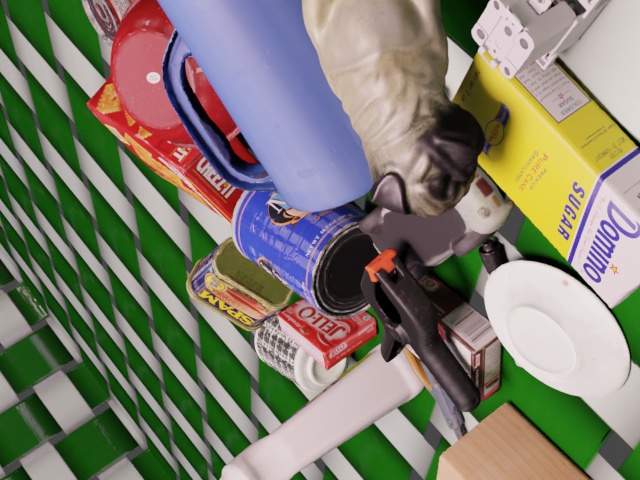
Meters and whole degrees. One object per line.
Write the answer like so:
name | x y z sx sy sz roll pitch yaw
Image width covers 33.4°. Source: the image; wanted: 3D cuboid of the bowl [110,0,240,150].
bowl | -0.138 -0.153 0.982 0.162 0.055 0.162 12 117 25

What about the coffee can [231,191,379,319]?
coffee can | -0.007 0.001 1.040 0.140 0.102 0.103 33 148 45

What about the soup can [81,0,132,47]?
soup can | -0.177 -0.245 1.063 0.069 0.102 0.068 45 156 27

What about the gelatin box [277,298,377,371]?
gelatin box | 0.008 0.093 1.172 0.089 0.073 0.030 37 150 42

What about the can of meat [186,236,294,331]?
can of meat | -0.086 0.048 1.180 0.102 0.057 0.084 33 150 -12

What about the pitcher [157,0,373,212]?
pitcher | -0.041 -0.144 0.789 0.242 0.149 0.145 54 164 -28

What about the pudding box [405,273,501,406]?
pudding box | 0.117 0.088 0.987 0.114 0.039 0.090 43 155 36

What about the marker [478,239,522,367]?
marker | 0.155 0.052 0.882 0.020 0.020 0.121 21 139 56

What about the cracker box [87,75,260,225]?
cracker box | -0.138 -0.091 1.162 0.214 0.072 0.164 35 172 44

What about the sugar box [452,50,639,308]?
sugar box | 0.161 -0.046 0.700 0.176 0.048 0.093 52 157 15

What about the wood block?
wood block | 0.207 0.259 0.961 0.206 0.090 0.091 43 155 29

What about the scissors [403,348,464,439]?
scissors | 0.143 0.178 1.084 0.202 0.016 0.096 61 158 -10

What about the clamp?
clamp | 0.072 0.073 0.942 0.120 0.039 0.171 15 140 50

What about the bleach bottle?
bleach bottle | -0.010 0.204 1.122 0.068 0.250 0.103 54 158 8
